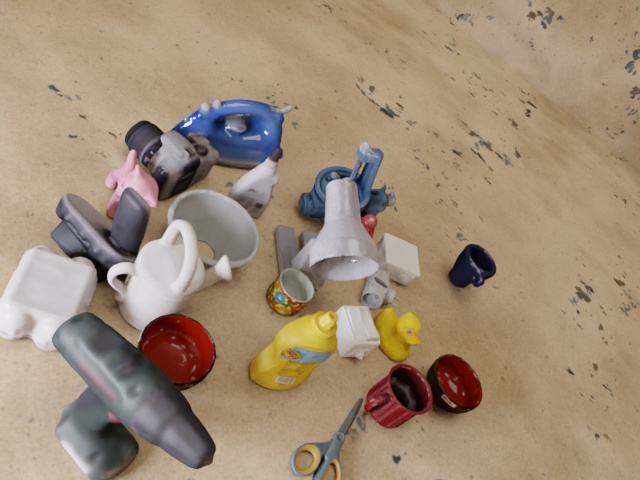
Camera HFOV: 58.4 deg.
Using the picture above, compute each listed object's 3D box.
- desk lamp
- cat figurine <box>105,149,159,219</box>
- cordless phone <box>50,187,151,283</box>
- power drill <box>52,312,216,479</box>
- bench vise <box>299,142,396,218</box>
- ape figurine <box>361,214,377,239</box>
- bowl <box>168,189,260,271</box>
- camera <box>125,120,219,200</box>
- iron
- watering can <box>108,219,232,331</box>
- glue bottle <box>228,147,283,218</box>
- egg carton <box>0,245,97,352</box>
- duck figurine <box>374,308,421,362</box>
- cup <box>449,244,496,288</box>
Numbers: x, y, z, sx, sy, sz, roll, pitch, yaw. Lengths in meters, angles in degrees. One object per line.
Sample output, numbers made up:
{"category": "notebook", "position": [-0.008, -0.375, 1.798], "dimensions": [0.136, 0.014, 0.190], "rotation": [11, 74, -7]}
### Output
{"category": "desk lamp", "position": [0.010, 0.004, 1.043], "dimensions": [0.118, 0.213, 0.203], "rotation": [13, 47, -29]}
{"category": "cat figurine", "position": [-0.309, -0.093, 0.955], "dimensions": [0.067, 0.117, 0.127], "rotation": [6, 51, -34]}
{"category": "cordless phone", "position": [-0.313, -0.036, 0.848], "dimensions": [0.147, 0.184, 0.094], "rotation": [44, 40, 4]}
{"category": "power drill", "position": [-0.234, 0.203, 0.675], "dimensions": [0.229, 0.208, 0.076], "rotation": [47, 40, 7]}
{"category": "bench vise", "position": [0.083, -0.124, 1.211], "dimensions": [0.208, 0.219, 0.121], "rotation": [-11, 61, -43]}
{"category": "ape figurine", "position": [0.087, -0.023, 1.222], "dimensions": [0.076, 0.092, 0.077], "rotation": [-15, 64, -45]}
{"category": "bowl", "position": [-0.194, -0.003, 0.998], "dimensions": [0.168, 0.074, 0.167], "rotation": [21, 43, -21]}
{"category": "camera", "position": [-0.278, -0.167, 1.061], "dimensions": [0.137, 0.100, 0.143], "rotation": [44, 40, 4]}
{"category": "iron", "position": [-0.180, -0.236, 1.169], "dimensions": [0.259, 0.141, 0.118], "rotation": [-2, 55, -39]}
{"category": "watering can", "position": [-0.215, 0.045, 0.844], "dimensions": [0.173, 0.193, 0.101], "rotation": [-21, 68, -47]}
{"category": "glue bottle", "position": [-0.112, -0.113, 1.085], "dimensions": [0.078, 0.173, 0.037], "rotation": [16, 45, -26]}
{"category": "egg carton", "position": [-0.372, 0.079, 0.788], "dimensions": [0.107, 0.069, 0.150], "rotation": [22, 43, -21]}
{"category": "duck figurine", "position": [0.157, 0.171, 1.105], "dimensions": [0.078, 0.086, 0.104], "rotation": [0, 54, -38]}
{"category": "cup", "position": [0.347, 0.079, 1.330], "dimensions": [0.092, 0.094, 0.118], "rotation": [27, 42, -16]}
